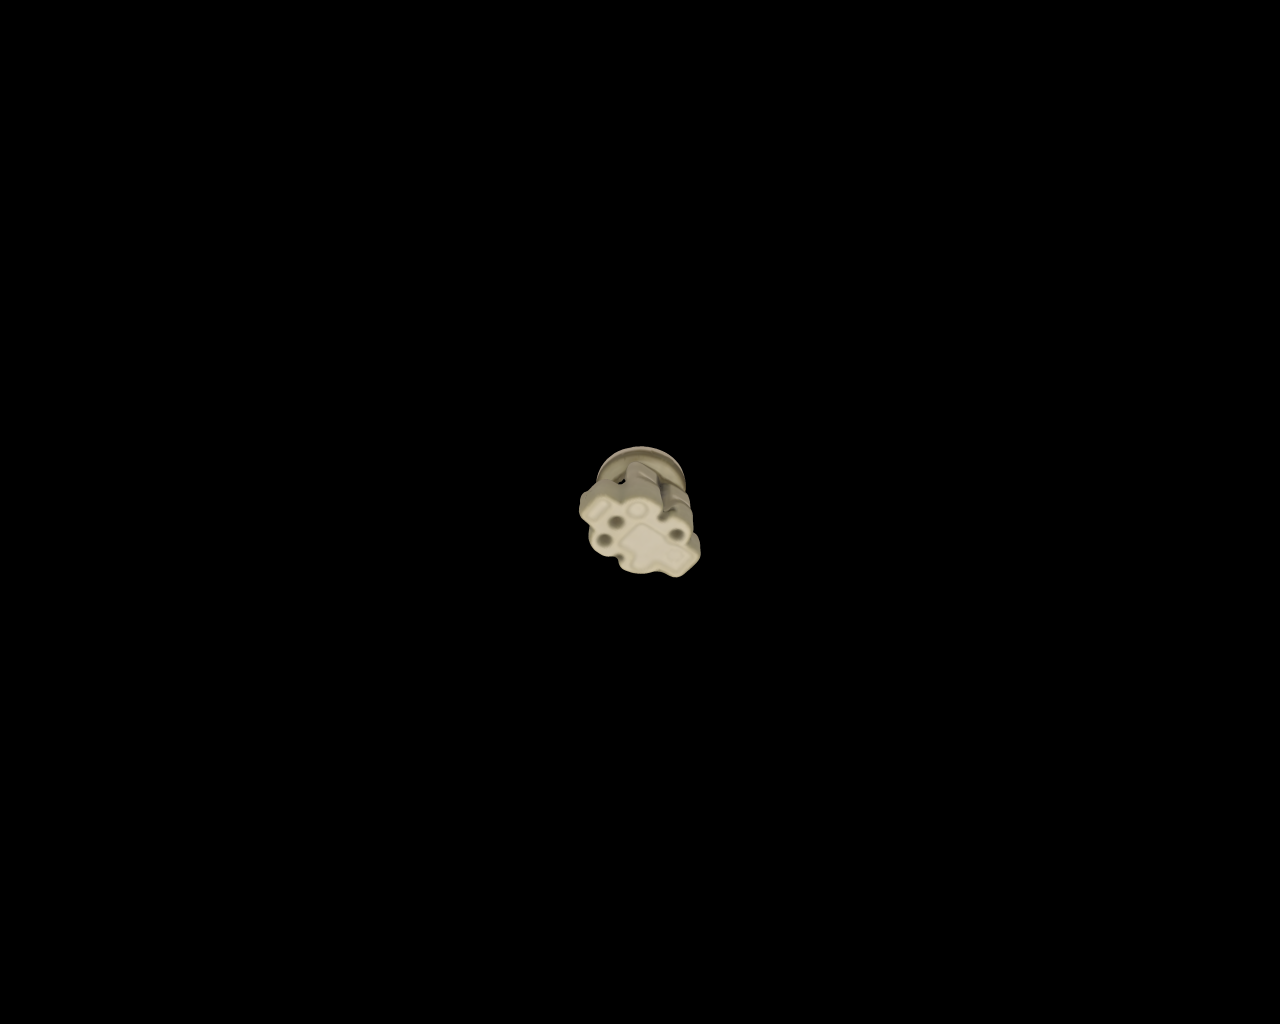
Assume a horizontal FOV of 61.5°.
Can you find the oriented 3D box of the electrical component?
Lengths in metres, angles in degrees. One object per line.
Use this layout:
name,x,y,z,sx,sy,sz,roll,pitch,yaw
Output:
electrical component,0.001,-0.003,0.650,0.078,0.057,0.058,33,-58,-24
